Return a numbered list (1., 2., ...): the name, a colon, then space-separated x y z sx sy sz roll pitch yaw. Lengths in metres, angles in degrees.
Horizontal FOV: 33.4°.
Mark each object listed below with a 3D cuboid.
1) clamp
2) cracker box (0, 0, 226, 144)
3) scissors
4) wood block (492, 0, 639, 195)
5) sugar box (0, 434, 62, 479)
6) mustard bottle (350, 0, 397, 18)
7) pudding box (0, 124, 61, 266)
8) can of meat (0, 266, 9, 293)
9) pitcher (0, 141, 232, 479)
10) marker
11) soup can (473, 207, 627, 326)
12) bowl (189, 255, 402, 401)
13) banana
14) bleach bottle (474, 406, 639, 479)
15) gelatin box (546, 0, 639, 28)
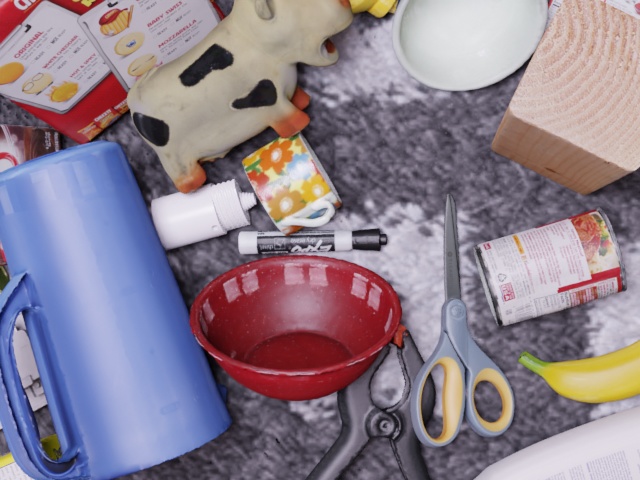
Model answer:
1. clamp: 0.058 0.154 0.852 0.120 0.039 0.171 18 89 -11
2. cracker box: -0.175 -0.171 0.796 0.164 0.213 0.072 -37 72 4
3. scissors: 0.123 0.070 0.855 0.096 0.016 0.201 19 75 -17
4. wood block: 0.185 -0.096 0.761 0.091 0.206 0.090 27 91 6
5. sugar box: -0.279 0.207 0.856 0.176 0.093 0.048 -21 85 4
6. mustard bottle: -0.006 -0.229 0.840 0.191 0.058 0.096 26 111 -17
7. pudding box: -0.252 -0.036 0.862 0.039 0.089 0.113 -10 85 38
8. can of meat: -0.315 0.029 0.884 0.084 0.057 0.102 -34 85 2
9. pitcher: -0.172 0.056 0.808 0.145 0.149 0.243 -18 93 2
10. marker: -0.006 0.001 0.872 0.121 0.020 0.020 -2 88 6
11. soup can: 0.177 0.022 0.828 0.102 0.068 0.068 -17 87 5
12. bowl: -0.018 0.075 0.823 0.162 0.162 0.055 1 121 6
13. banana: 0.258 0.077 0.833 0.198 0.037 0.069 -28 85 4
14. bleach bottle: 0.173 0.195 0.813 0.251 0.068 0.102 -15 88 0
15. gelatin box: 0.220 -0.183 0.849 0.073 0.030 0.089 28 91 7
